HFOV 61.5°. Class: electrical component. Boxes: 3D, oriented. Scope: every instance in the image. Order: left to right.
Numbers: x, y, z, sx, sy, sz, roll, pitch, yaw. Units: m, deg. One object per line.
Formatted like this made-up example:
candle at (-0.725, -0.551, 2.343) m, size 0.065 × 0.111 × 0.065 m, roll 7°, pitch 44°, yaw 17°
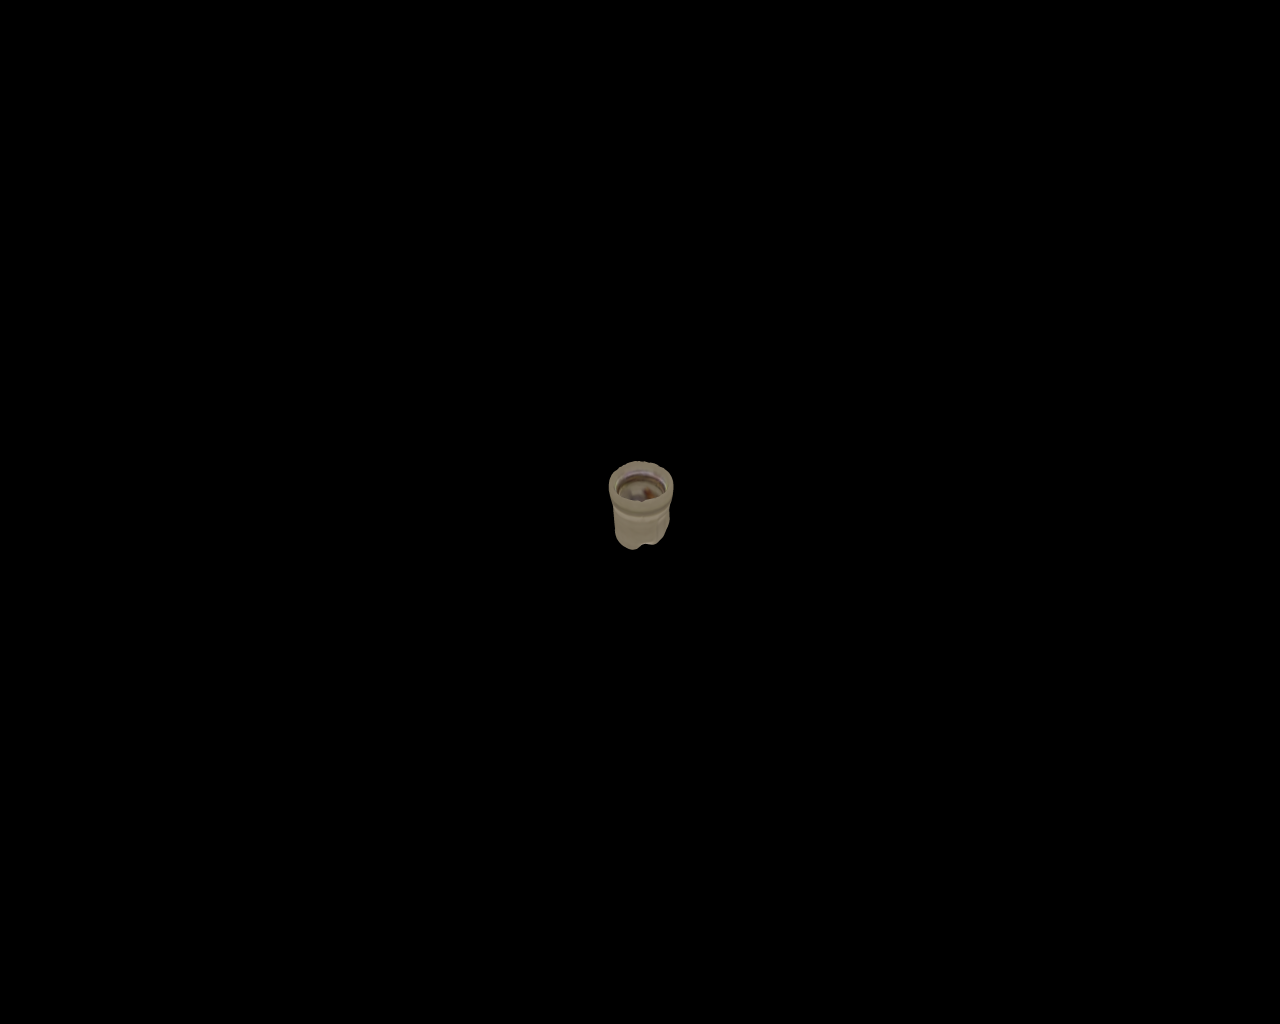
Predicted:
electrical component at (0.001, -0.003, 0.650) m, size 0.040 × 0.046 × 0.040 m, roll 0°, pitch 43°, yaw 0°
